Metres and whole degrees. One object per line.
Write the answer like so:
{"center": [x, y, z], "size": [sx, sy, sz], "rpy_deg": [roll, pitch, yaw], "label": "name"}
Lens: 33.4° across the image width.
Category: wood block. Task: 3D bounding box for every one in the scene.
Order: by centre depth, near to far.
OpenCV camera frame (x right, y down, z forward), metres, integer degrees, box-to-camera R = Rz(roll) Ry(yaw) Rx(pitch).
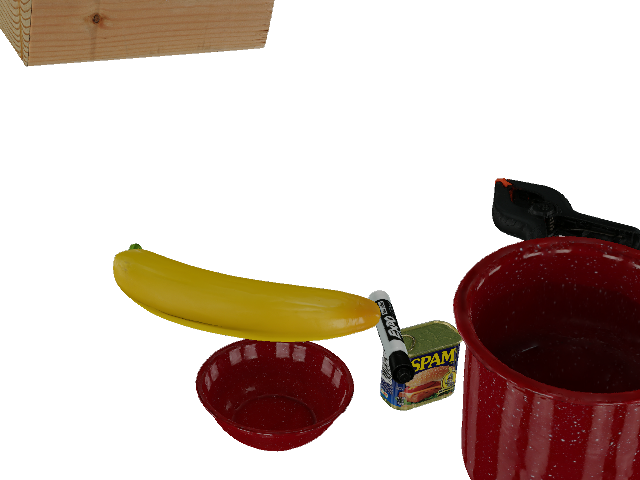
{"center": [-0.145, -0.206, 0.853], "size": [0.205, 0.091, 0.090], "rpy_deg": [-11, 43, -31], "label": "wood block"}

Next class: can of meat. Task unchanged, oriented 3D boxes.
{"center": [0.124, 0.156, 1.331], "size": [0.101, 0.084, 0.058], "rpy_deg": [-12, 29, -28], "label": "can of meat"}

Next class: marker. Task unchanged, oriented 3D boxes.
{"center": [0.057, 0.078, 0.872], "size": [0.020, 0.020, 0.121], "rpy_deg": [0, 27, -8], "label": "marker"}

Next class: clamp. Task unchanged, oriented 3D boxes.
{"center": [0.234, -0.018, 1.055], "size": [0.120, 0.039, 0.171], "rpy_deg": [-8, 34, -14], "label": "clamp"}

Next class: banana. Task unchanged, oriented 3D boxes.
{"center": [-0.062, 0.032, 0.679], "size": [0.198, 0.037, 0.069], "rpy_deg": [15, 33, 26], "label": "banana"}

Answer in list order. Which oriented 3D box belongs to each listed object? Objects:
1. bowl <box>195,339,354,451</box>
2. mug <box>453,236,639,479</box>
{"center": [-0.047, 0.166, 1.101], "size": [0.162, 0.055, 0.162], "rpy_deg": [2, 31, -1], "label": "bowl"}
{"center": [0.108, 0.059, 0.409], "size": [0.117, 0.081, 0.093], "rpy_deg": [7, 38, 13], "label": "mug"}
